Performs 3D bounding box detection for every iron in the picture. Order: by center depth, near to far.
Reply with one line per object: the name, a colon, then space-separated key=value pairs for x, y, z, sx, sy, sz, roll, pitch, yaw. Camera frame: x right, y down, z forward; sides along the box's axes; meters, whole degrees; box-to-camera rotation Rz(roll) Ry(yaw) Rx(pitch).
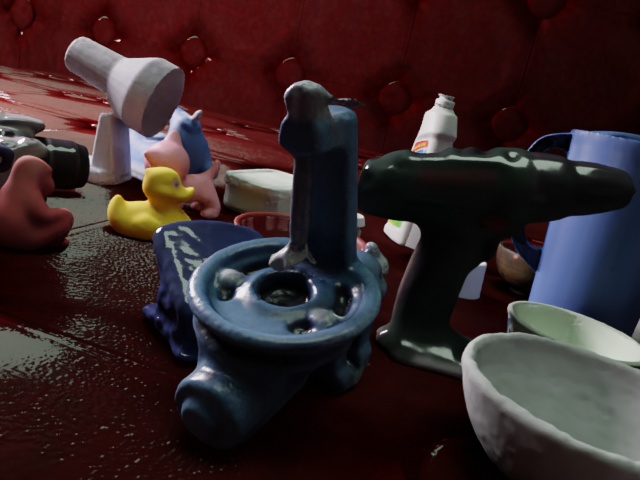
iron: x=-0.291 y=-0.184 z=1.029 sx=0.257 sy=0.141 sz=0.119 roll=24 pitch=18 yaw=37

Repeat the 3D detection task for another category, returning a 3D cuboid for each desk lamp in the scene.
desk lamp: x=-0.331 y=-0.198 z=0.905 sx=0.203 sy=0.213 sz=0.118 roll=14 pitch=15 yaw=5

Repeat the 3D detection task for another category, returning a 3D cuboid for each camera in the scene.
camera: x=-0.375 y=-0.109 z=0.753 sx=0.137 sy=0.101 sz=0.142 roll=1 pitch=19 yaw=-39

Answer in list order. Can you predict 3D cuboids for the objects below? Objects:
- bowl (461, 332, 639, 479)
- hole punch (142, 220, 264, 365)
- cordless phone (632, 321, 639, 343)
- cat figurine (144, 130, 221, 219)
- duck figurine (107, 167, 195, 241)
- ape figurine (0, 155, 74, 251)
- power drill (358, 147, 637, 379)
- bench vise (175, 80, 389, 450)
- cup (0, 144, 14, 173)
bowl: x=0.167 y=0.129 z=0.375 sx=0.167 sy=0.075 sz=0.167 roll=12 pitch=14 yaw=-3
hole punch: x=-0.078 y=0.040 z=0.469 sx=0.109 sy=0.091 sz=0.100 roll=1 pitch=18 yaw=-38
cordless phone: x=0.396 y=0.040 z=0.691 sx=0.147 sy=0.185 sz=0.094 roll=24 pitch=18 yaw=38
cat figurine: x=-0.200 y=-0.096 z=0.823 sx=0.128 sy=0.118 sz=0.067 roll=2 pitch=18 yaw=-37
duck figurine: x=-0.203 y=-0.048 z=0.703 sx=0.105 sy=0.086 sz=0.077 roll=7 pitch=16 yaw=-22
ape figurine: x=-0.292 y=-0.039 z=0.579 sx=0.077 sy=0.092 sz=0.076 roll=22 pitch=17 yaw=31
power drill: x=0.137 y=0.014 z=0.516 sx=0.229 sy=0.208 sz=0.075 roll=14 pitch=15 yaw=4
bench vise: x=-0.010 y=0.007 z=0.393 sx=0.121 sy=0.220 sz=0.208 roll=15 pitch=15 yaw=9
cup: x=-0.384 y=-0.066 z=0.595 sx=0.118 sy=0.095 sz=0.091 roll=9 pitch=15 yaw=-16
